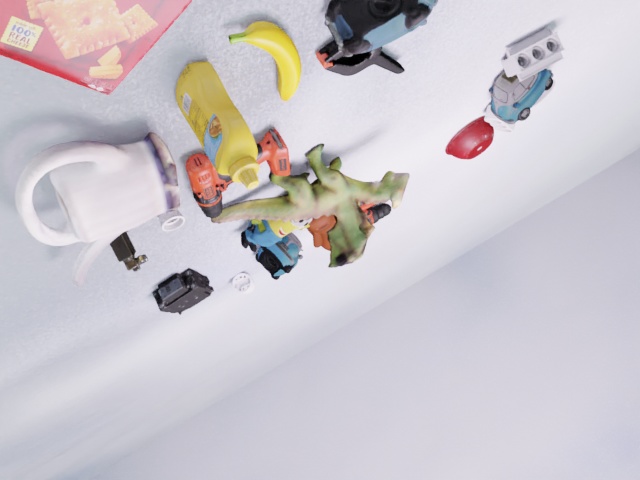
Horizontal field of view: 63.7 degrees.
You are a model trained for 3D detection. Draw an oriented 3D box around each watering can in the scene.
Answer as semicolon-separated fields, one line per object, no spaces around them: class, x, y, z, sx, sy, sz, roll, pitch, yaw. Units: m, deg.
watering can;-0.327;-0.046;0.798;0.226;0.105;0.340;-24;158;-23

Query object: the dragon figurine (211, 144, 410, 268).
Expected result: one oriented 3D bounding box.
dragon figurine;0.003;-0.055;1.086;0.412;0.245;0.120;-31;164;-10
